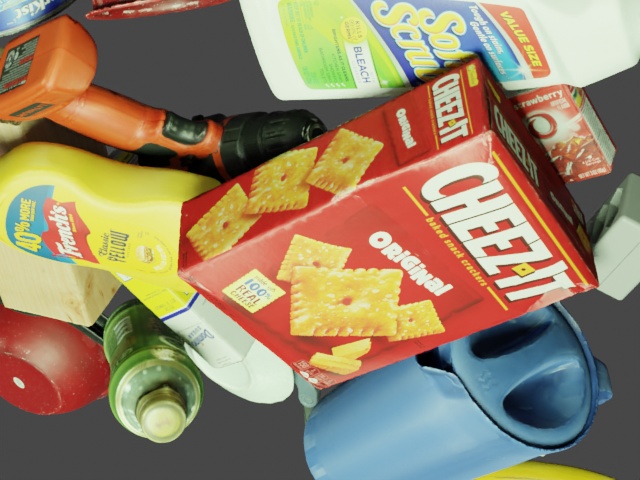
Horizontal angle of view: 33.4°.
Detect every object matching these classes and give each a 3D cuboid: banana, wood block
[{"bbox_3d":[0.189,0.216,0.929,0.198,0.037,0.069,-6,145,33],"label":"banana"},{"bbox_3d":[-0.223,-0.040,0.852,0.091,0.090,0.206,10,135,19],"label":"wood block"}]

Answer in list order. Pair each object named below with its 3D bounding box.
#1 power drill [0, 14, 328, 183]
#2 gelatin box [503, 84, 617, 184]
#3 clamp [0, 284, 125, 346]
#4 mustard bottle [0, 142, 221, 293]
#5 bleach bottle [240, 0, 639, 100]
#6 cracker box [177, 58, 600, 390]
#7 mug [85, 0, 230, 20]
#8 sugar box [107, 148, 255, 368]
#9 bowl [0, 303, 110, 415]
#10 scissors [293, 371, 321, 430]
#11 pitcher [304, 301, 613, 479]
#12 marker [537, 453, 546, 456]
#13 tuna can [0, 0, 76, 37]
[{"bbox_3d":[-0.110,-0.081,0.713,0.187,0.057,0.185,25,158,-36],"label":"power drill"},{"bbox_3d":[0.133,-0.067,0.685,0.089,0.030,0.073,-15,123,36],"label":"gelatin box"},{"bbox_3d":[-0.243,0.054,0.992,0.171,0.039,0.120,11,129,15],"label":"clamp"},{"bbox_3d":[-0.167,-0.021,0.734,0.191,0.058,0.096,13,141,-5],"label":"mustard bottle"},{"bbox_3d":[0.083,-0.135,0.624,0.251,0.068,0.102,1,133,24],"label":"bleach bottle"},{"bbox_3d":[0.043,0.004,0.671,0.214,0.072,0.164,-23,135,23],"label":"cracker box"},{"bbox_3d":[-0.103,-0.182,0.653,0.093,0.117,0.081,-10,99,-8],"label":"mug"},{"bbox_3d":[-0.112,0.011,0.841,0.048,0.093,0.176,-22,118,43],"label":"sugar box"},{"bbox_3d":[-0.286,0.125,1.069,0.162,0.055,0.162,15,136,15],"label":"bowl"},{"bbox_3d":[-0.026,0.128,0.966,0.096,0.016,0.202,25,137,6],"label":"scissors"},{"bbox_3d":[0.098,0.134,0.839,0.149,0.144,0.243,47,139,-2],"label":"pitcher"},{"bbox_3d":[0.136,0.175,0.925,0.121,0.020,0.020,-3,129,30],"label":"marker"},{"bbox_3d":[-0.206,-0.171,0.720,0.086,0.086,0.033,0,129,27],"label":"tuna can"}]
